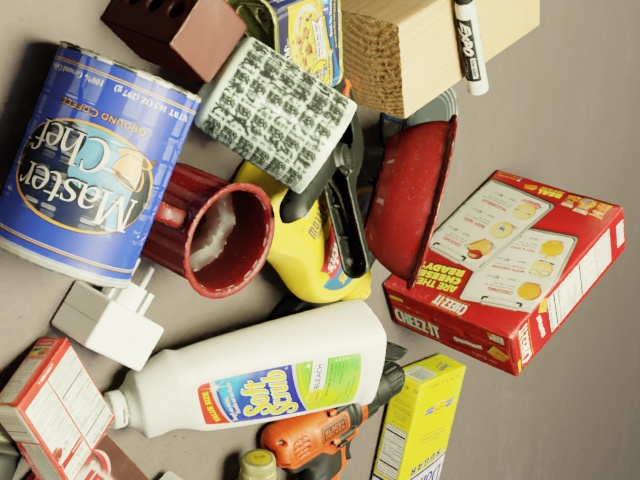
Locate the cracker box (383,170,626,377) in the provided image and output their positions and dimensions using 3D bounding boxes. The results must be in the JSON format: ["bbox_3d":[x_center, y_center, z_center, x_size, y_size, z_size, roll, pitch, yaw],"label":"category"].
[{"bbox_3d":[0.199,0.029,1.137,0.213,0.164,0.072,-44,135,-27],"label":"cracker box"}]

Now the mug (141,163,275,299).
[{"bbox_3d":[-0.102,-0.014,0.819,0.117,0.082,0.093,20,93,-53],"label":"mug"}]

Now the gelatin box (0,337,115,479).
[{"bbox_3d":[-0.198,0.129,0.795,0.073,0.030,0.089,-63,141,-46],"label":"gelatin box"}]

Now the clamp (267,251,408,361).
[{"bbox_3d":[0.013,0.089,1.044,0.209,0.036,0.164,-34,124,-33],"label":"clamp"}]

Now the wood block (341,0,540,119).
[{"bbox_3d":[0.103,-0.202,0.961,0.205,0.090,0.091,-37,134,-33],"label":"wood block"}]

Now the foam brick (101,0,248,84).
[{"bbox_3d":[-0.103,-0.152,0.750,0.053,0.078,0.051,-58,143,-10],"label":"foam brick"}]

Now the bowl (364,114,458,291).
[{"bbox_3d":[0.075,-0.039,0.946,0.162,0.055,0.162,34,71,-90],"label":"bowl"}]

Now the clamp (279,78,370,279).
[{"bbox_3d":[0.004,-0.063,0.881,0.120,0.039,0.171,36,46,-59],"label":"clamp"}]

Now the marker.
[{"bbox_3d":[0.128,-0.177,0.911,0.020,0.020,0.121,-44,138,-26],"label":"marker"}]

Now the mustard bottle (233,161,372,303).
[{"bbox_3d":[-0.006,0.001,0.945,0.191,0.058,0.096,47,52,-45],"label":"mustard bottle"}]

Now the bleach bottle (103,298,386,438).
[{"bbox_3d":[-0.068,0.122,0.915,0.250,0.068,0.103,-12,133,-26],"label":"bleach bottle"}]

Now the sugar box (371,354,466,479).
[{"bbox_3d":[0.111,0.227,1.233,0.093,0.048,0.176,-13,117,-47],"label":"sugar box"}]

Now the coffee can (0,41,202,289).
[{"bbox_3d":[-0.153,-0.050,0.723,0.102,0.103,0.140,19,93,-53],"label":"coffee can"}]

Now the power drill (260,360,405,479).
[{"bbox_3d":[0.025,0.233,1.111,0.184,0.057,0.188,-25,118,-34],"label":"power drill"}]

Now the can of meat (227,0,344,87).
[{"bbox_3d":[-0.027,-0.158,0.855,0.083,0.058,0.102,-31,131,-39],"label":"can of meat"}]

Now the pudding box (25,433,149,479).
[{"bbox_3d":[-0.189,0.211,0.869,0.090,0.039,0.113,-49,140,-19],"label":"pudding box"}]

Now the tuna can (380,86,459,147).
[{"bbox_3d":[0.097,-0.116,1.044,0.085,0.034,0.086,-26,128,-40],"label":"tuna can"}]

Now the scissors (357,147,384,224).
[{"bbox_3d":[0.017,-0.069,0.983,0.201,0.016,0.096,19,116,-38],"label":"scissors"}]
